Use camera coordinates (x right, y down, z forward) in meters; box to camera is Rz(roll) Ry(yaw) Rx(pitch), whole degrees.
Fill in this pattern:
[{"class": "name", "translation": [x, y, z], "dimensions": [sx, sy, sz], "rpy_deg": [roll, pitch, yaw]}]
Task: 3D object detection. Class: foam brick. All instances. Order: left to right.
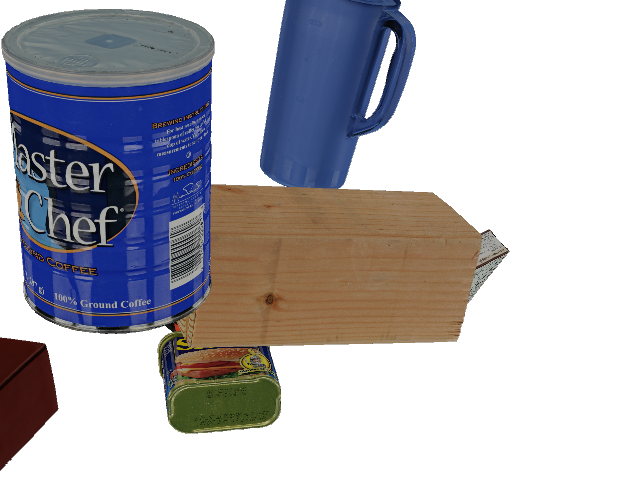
[{"class": "foam brick", "translation": [-0.212, 0.104, 0.677], "dimensions": [0.053, 0.051, 0.078], "rpy_deg": [6, 29, 22]}]

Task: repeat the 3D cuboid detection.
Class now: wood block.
[{"class": "wood block", "translation": [0.000, 0.018, 0.777], "dimensions": [0.205, 0.091, 0.090], "rpy_deg": [1, 24, -22]}]

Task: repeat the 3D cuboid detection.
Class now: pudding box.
[{"class": "pudding box", "translation": [0.137, 0.042, 1.130], "dimensions": [0.113, 0.039, 0.090], "rpy_deg": [-24, -26, -44]}]

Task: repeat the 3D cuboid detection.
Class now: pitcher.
[{"class": "pitcher", "translation": [0.011, -0.181, 1.255], "dimensions": [0.145, 0.243, 0.149], "rpy_deg": [8, 23, -13]}]

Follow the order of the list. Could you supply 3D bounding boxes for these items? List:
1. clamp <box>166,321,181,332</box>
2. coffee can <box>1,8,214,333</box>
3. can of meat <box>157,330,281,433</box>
[{"class": "clamp", "translation": [-0.136, 0.039, 1.151], "dimensions": [0.120, 0.039, 0.171], "rpy_deg": [-14, 40, -7]}, {"class": "coffee can", "translation": [-0.107, -0.038, 0.554], "dimensions": [0.103, 0.140, 0.103], "rpy_deg": [3, 28, -2]}, {"class": "can of meat", "translation": [-0.088, 0.121, 0.930], "dimensions": [0.102, 0.057, 0.084], "rpy_deg": [-4, 27, -10]}]
